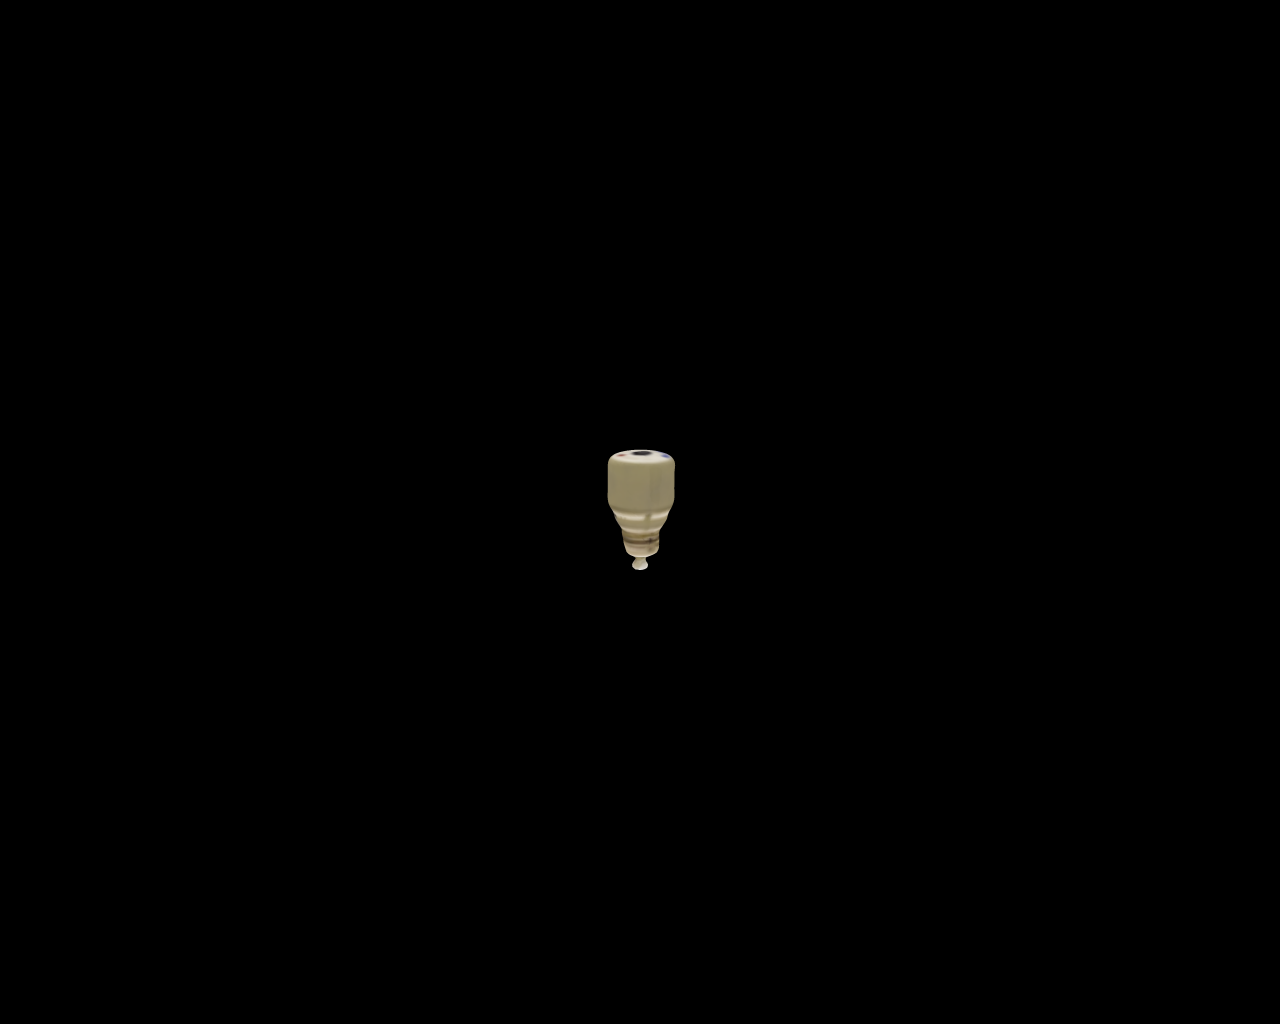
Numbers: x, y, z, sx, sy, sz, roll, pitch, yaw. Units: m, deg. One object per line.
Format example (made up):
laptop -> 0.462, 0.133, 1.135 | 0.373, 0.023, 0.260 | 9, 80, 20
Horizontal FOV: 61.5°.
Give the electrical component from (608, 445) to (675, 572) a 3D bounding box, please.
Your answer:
electrical component -> 0.001, -0.003, 0.650 | 0.040, 0.078, 0.040 | 0, 15, 0
